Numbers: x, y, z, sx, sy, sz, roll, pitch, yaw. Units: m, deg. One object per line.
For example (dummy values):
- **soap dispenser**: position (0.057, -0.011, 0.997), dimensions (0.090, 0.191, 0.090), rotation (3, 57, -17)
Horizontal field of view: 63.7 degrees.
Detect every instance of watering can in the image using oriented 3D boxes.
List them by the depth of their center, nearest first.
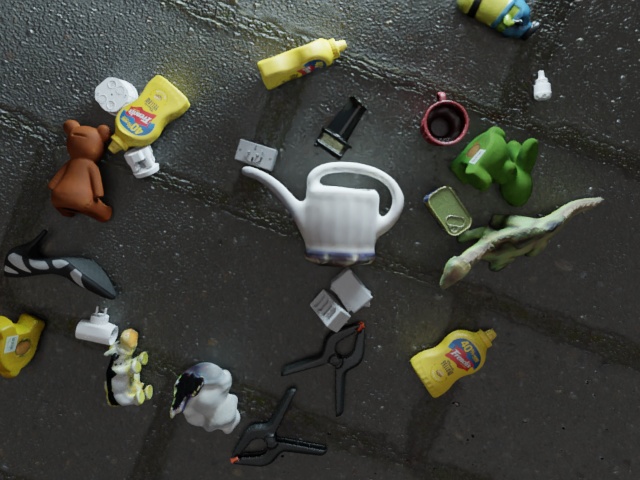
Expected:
- **watering can**: position (0.003, -0.055, 1.100), dimensions (0.348, 0.104, 0.224), rotation (3, 93, 1)

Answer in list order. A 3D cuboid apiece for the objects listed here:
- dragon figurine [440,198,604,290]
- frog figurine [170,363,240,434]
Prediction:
- **dragon figurine**: position (0.417, -0.009, 1.030), dimensions (0.409, 0.243, 0.122), rotation (-27, 88, 4)
- **frog figurine**: position (-0.238, 0.349, 1.134), dimensions (0.157, 0.124, 0.138), rotation (36, 84, -36)
